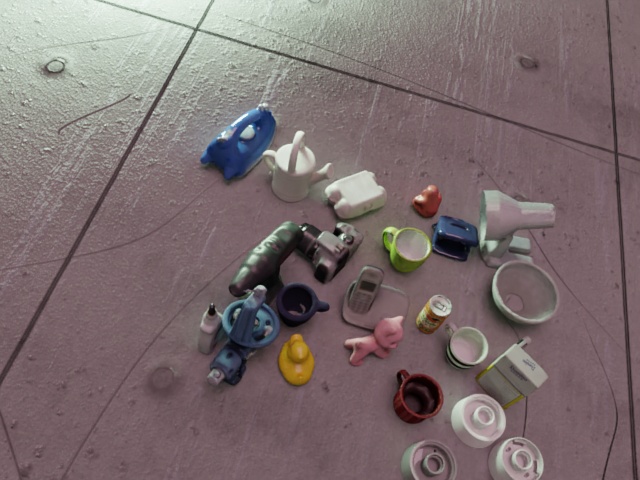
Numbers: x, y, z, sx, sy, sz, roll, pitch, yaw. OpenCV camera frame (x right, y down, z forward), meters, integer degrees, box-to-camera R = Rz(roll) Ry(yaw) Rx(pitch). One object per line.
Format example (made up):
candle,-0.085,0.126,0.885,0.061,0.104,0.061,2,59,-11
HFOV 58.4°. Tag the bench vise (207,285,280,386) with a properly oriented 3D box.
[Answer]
bench vise,-0.145,0.193,1.148,0.121,0.220,0.207,14,58,-2

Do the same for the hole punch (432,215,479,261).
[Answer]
hole punch,0.341,-0.016,1.443,0.108,0.091,0.101,18,58,0

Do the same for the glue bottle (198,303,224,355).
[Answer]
glue bottle,-0.222,0.172,1.173,0.037,0.173,0.078,21,58,3

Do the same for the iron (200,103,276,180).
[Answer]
iron,-0.188,-0.278,1.467,0.118,0.141,0.259,34,59,10

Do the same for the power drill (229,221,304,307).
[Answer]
power drill,-0.120,0.072,1.232,0.075,0.208,0.230,31,59,9

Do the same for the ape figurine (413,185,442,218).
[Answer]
ape figurine,0.284,-0.107,1.485,0.078,0.092,0.076,4,59,-8

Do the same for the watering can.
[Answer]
watering can,-0.054,-0.187,1.408,0.173,0.194,0.101,0,59,-10

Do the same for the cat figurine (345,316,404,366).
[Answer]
cat figurine,0.127,0.214,1.248,0.128,0.118,0.067,-14,63,-18

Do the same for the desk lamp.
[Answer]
desk lamp,0.464,-0.027,1.400,0.203,0.213,0.118,8,58,-6

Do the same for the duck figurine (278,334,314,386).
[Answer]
duck figurine,-0.046,0.250,1.212,0.077,0.086,0.104,-3,60,-12

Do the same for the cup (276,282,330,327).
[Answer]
cup,-0.042,0.154,1.265,0.118,0.095,0.091,7,58,-6

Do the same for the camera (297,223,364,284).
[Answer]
camera,0.012,0.005,1.361,0.136,0.101,0.143,37,60,12

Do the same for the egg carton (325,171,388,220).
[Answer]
egg carton,0.094,-0.113,1.465,0.150,0.069,0.107,-23,66,-22

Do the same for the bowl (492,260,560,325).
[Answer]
bowl,0.486,0.138,1.388,0.167,0.075,0.167,5,59,-8

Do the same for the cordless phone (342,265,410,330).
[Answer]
cordless phone,0.133,0.125,1.263,0.147,0.185,0.094,13,58,-3
